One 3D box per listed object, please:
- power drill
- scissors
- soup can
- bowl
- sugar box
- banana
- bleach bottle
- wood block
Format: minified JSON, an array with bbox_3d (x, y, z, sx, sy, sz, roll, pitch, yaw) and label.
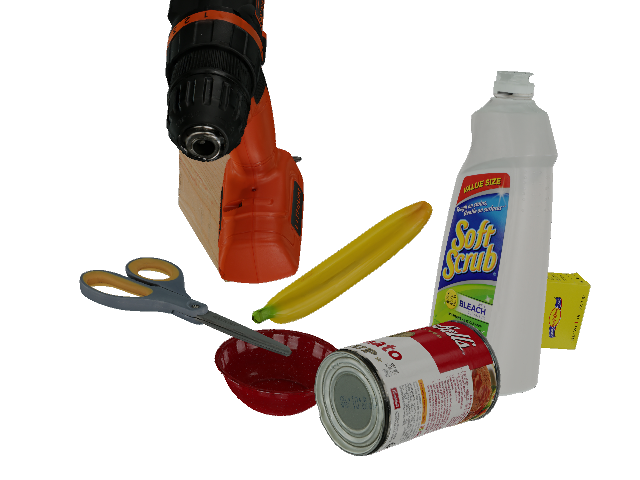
[{"bbox_3d":[-0.048,-0.063,0.635,0.057,0.184,0.187,-2,-45,5],"label":"power drill"},{"bbox_3d":[-0.102,0.050,0.885,0.202,0.016,0.096,13,24,16],"label":"scissors"},{"bbox_3d":[0.055,0.093,0.677,0.102,0.068,0.069,-9,6,-39],"label":"soup can"},{"bbox_3d":[-0.051,0.170,1.323,0.162,0.055,0.162,3,23,-2],"label":"bowl"},{"bbox_3d":[0.239,0.084,1.329,0.176,0.093,0.048,3,19,-15],"label":"sugar box"},{"bbox_3d":[0.024,0.028,1.022,0.198,0.037,0.069,-35,1,-2],"label":"banana"},{"bbox_3d":[0.138,-0.009,0.855,0.067,0.251,0.103,-5,15,-34],"label":"bleach bottle"},{"bbox_3d":[-0.106,-0.040,1.320,0.090,0.090,0.206,-7,29,-21],"label":"wood block"}]
